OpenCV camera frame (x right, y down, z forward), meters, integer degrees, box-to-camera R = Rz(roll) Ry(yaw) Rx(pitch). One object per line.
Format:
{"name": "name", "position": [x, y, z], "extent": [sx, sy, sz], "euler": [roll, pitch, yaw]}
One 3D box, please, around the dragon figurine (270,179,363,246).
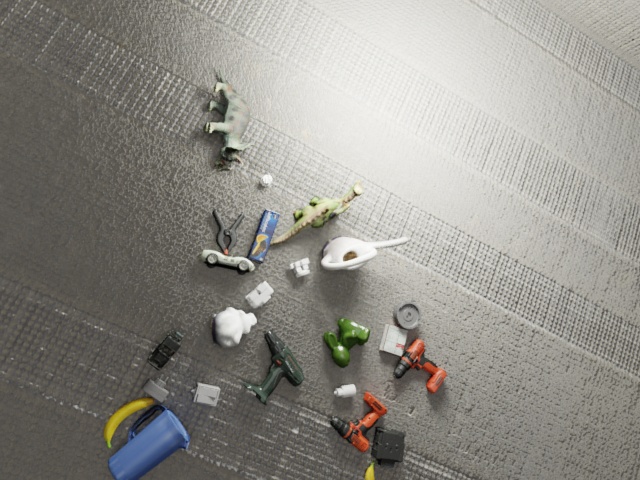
{"name": "dragon figurine", "position": [0.006, -0.098, 1.949], "extent": [0.415, 0.241, 0.121], "euler": [-39, 100, -21]}

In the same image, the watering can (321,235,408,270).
{"name": "watering can", "position": [0.149, 0.040, 1.982], "extent": [0.350, 0.226, 0.102], "euler": [-19, 109, -22]}

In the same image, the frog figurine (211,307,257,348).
{"name": "frog figurine", "position": [-0.306, 0.310, 1.840], "extent": [0.159, 0.120, 0.140], "euler": [-7, 64, -7]}
